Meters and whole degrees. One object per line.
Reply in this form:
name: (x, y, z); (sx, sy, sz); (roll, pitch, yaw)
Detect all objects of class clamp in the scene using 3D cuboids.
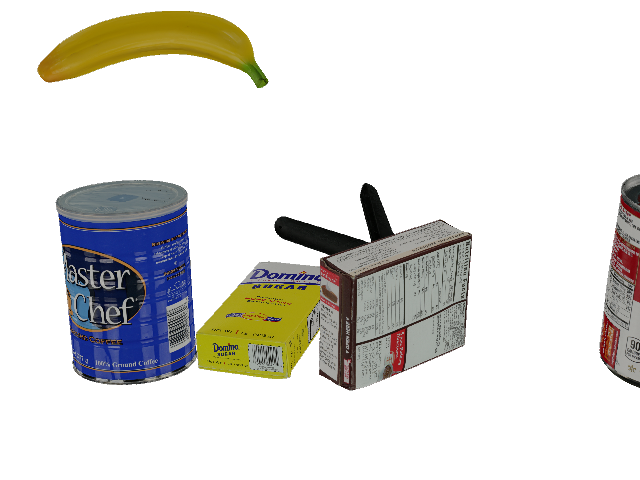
clamp: (0.058, 0.016, 1.222); (0.164, 0.036, 0.210); (-17, 50, -37)

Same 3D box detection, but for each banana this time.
banana: (-0.144, -0.169, 0.929); (0.197, 0.069, 0.037); (0, -33, -3)

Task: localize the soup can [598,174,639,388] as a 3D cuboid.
soup can: (0.188, 0.022, 0.569); (0.068, 0.102, 0.068); (1, 25, 0)

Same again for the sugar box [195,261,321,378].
sugar box: (-0.048, 0.075, 1.069); (0.093, 0.048, 0.176); (5, 26, 16)

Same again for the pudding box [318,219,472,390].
pudding box: (0.052, 0.043, 0.733); (0.113, 0.090, 0.039); (-18, 29, -36)

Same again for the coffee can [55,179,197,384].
coffee can: (-0.154, 0.031, 0.860); (0.103, 0.140, 0.103); (-1, 17, 0)
